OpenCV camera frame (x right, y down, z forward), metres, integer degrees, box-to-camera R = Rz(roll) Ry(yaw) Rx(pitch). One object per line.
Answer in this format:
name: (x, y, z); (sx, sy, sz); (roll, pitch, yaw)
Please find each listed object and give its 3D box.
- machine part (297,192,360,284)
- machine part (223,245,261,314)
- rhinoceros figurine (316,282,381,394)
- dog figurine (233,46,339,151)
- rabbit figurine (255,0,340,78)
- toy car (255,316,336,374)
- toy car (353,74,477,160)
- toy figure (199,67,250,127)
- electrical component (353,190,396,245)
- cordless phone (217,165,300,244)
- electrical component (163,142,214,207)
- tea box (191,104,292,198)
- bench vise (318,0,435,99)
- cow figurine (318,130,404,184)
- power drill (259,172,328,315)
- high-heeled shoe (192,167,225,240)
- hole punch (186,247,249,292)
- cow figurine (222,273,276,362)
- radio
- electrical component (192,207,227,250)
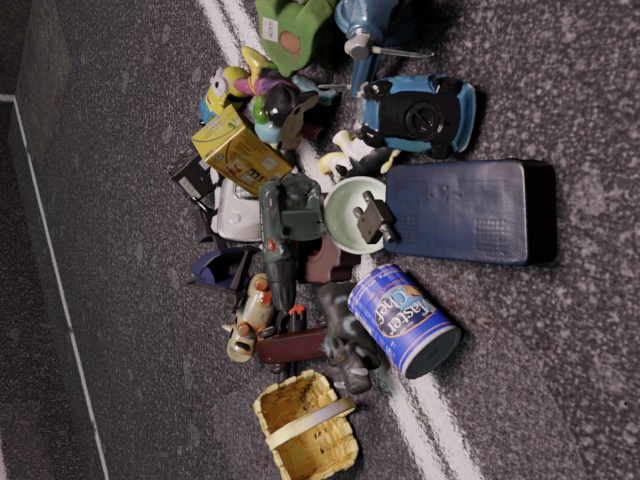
machine part: (-0.002, -0.003, 0.963); (0.180, 0.056, 0.179); (6, 98, 49)
machine part: (-0.159, 0.076, 1.072); (0.084, 0.039, 0.139); (177, 113, -73)
rhinoceros figurine: (0.047, 0.155, 0.879); (0.073, 0.112, 0.190); (-43, 54, 41)
dog figurine: (-0.090, -0.259, 0.955); (0.219, 0.191, 0.108); (37, 129, 23)
rabbit figurine: (-0.010, -0.352, 0.883); (0.121, 0.170, 0.158); (17, 142, 20)
toy car: (-0.032, 0.193, 0.994); (0.202, 0.053, 0.089); (-17, 96, 33)
toy car: (0.128, -0.174, 0.747); (0.103, 0.162, 0.109); (-77, -11, -71)
toy figure: (-0.207, -0.298, 1.158); (0.082, 0.089, 0.180); (53, 142, 12)
electrical component: (0.079, -0.024, 0.784); (0.094, 0.021, 0.063); (64, 143, 33)
cordless phone: (-0.112, -0.070, 1.063); (0.184, 0.088, 0.146); (-11, 66, 35)
electrical component: (-0.265, -0.157, 1.199); (0.058, 0.134, 0.114); (40, 167, 37)
tea box: (-0.138, -0.156, 0.974); (0.098, 0.169, 0.068); (-38, 59, 8)
bench vise: (0.074, -0.287, 0.770); (0.240, 0.129, 0.224); (104, 172, -57)
cow figurine: (0.067, -0.133, 0.861); (0.167, 0.068, 0.098); (-40, 71, 46)
power drill: (-0.050, -0.005, 0.888); (0.207, 0.086, 0.232); (122, 141, -71)
high-heeled shoe: (-0.173, -0.113, 1.160); (0.145, 0.086, 0.248); (40, 110, -3)
hole punch: (-0.209, 0.059, 1.164); (0.116, 0.142, 0.092); (3, 97, 37)
cow figurine: (-0.141, 0.159, 1.103); (0.194, 0.085, 0.127); (-68, 18, 5)
radio: (0.190, -0.039, 0.719); (0.230, 0.073, 0.131); (5, 97, 48)
electrical component: (-0.243, -0.017, 1.236); (0.048, 0.075, 0.119); (-29, 74, 47)
